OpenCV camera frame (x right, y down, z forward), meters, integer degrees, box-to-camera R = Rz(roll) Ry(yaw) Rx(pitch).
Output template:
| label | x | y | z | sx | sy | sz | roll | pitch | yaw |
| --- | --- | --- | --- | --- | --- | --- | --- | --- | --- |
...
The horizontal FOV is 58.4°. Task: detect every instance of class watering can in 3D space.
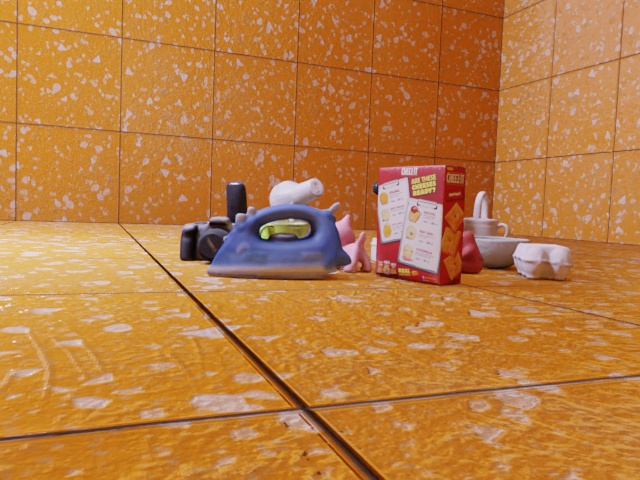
| label | x | y | z | sx | sy | sz | roll | pitch | yaw |
| --- | --- | --- | --- | --- | --- | --- | --- | --- | --- |
| watering can | 0.443 | -0.040 | 1.614 | 0.172 | 0.194 | 0.101 | 3 | 3 | 11 |

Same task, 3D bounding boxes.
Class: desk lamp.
| label | x | y | z | sx | sy | sz | roll | pitch | yaw |
| --- | --- | --- | --- | --- | --- | --- | --- | --- | --- |
| desk lamp | -0.055 | -0.075 | 1.700 | 0.118 | 0.213 | 0.202 | 0 | 4 | -39 |

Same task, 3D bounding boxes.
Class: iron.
| label | x | y | z | sx | sy | sz | roll | pitch | yaw |
| --- | --- | --- | --- | --- | --- | --- | --- | --- | --- |
| iron | -0.075 | -0.003 | 1.054 | 0.259 | 0.141 | 0.118 | 1 | 3 | -17 |

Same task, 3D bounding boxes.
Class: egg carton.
| label | x | y | z | sx | sy | sz | roll | pitch | yaw |
| --- | --- | --- | --- | --- | --- | --- | --- | --- | --- |
| egg carton | 0.477 | 0.045 | 1.228 | 0.107 | 0.069 | 0.150 | 3 | 3 | 8 |

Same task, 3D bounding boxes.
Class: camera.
| label | x | y | z | sx | sy | sz | roll | pitch | yaw |
| --- | --- | --- | --- | --- | --- | --- | --- | --- | --- |
| camera | -0.243 | -0.002 | 1.267 | 0.143 | 0.101 | 0.137 | 2 | 3 | -1 |

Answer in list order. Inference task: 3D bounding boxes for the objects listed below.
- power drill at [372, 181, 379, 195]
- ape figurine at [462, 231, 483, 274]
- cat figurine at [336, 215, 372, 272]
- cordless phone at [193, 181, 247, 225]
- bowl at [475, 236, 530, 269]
| label | x | y | z | sx | sy | sz | roll | pitch | yaw |
| --- | --- | --- | --- | --- | --- | --- | --- | --- | --- |
| power drill | 0.251 | -0.052 | 1.554 | 0.229 | 0.208 | 0.075 | 2 | 3 | -2 |
| ape figurine | 0.319 | 0.026 | 1.254 | 0.075 | 0.092 | 0.078 | 4 | 4 | 31 |
| cat figurine | 0.056 | 0.005 | 1.217 | 0.067 | 0.118 | 0.127 | 0 | 4 | -34 |
| cordless phone | -0.240 | -0.051 | 1.405 | 0.147 | 0.185 | 0.094 | 3 | 3 | 13 |
| bowl | 0.424 | 0.031 | 1.398 | 0.167 | 0.075 | 0.167 | 2 | 3 | 0 |
